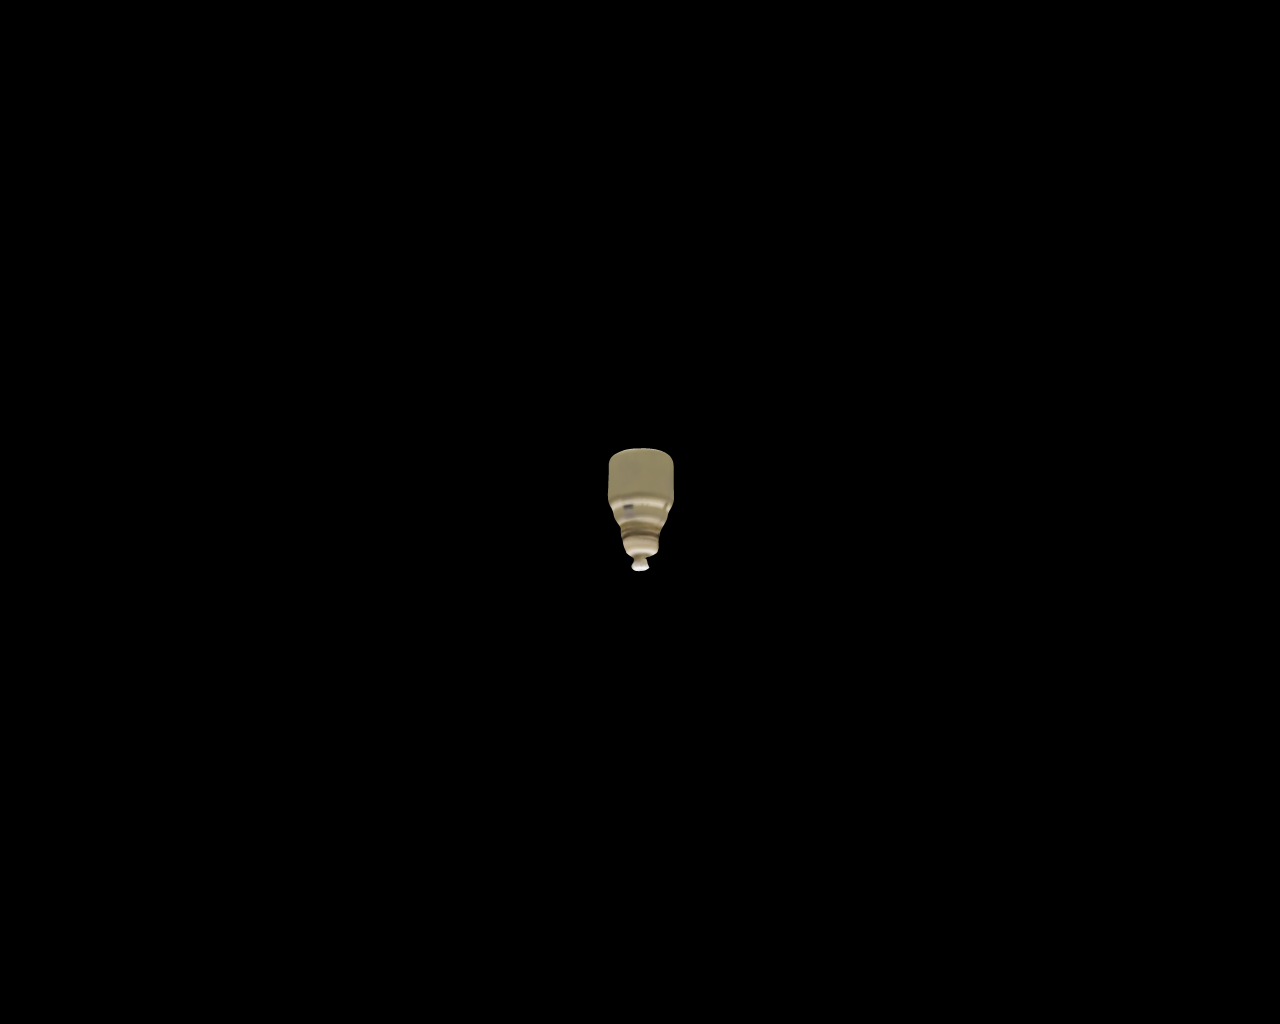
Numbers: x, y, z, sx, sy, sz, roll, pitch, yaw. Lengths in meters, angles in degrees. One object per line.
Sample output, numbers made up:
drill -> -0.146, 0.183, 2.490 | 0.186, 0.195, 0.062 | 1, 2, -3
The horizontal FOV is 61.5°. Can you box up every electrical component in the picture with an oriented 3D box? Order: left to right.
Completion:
electrical component -> 0.001, -0.003, 0.650 | 0.040, 0.078, 0.040 | 0, -15, 0
